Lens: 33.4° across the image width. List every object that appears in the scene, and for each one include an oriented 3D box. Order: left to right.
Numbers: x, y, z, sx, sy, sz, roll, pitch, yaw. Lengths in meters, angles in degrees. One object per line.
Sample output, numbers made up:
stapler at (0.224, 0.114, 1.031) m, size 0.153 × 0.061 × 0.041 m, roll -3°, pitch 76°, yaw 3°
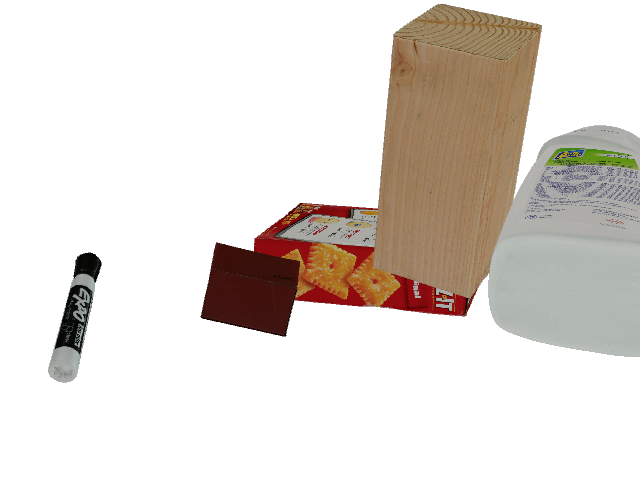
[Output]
marker at (-0.169, 0.049, 0.739) m, size 0.020 × 0.020 × 0.121 m, roll 0°, pitch 38°, yaw -2°
foam brick at (-0.061, 0.043, 0.930) m, size 0.078 × 0.051 × 0.053 m, roll 13°, pitch 26°, yaw -4°
cracker box at (0.057, 0.017, 1.098) m, size 0.214 × 0.072 × 0.164 m, roll 5°, pitch 15°, yaw 14°
wood block at (0.107, -0.071, 0.857) m, size 0.091 × 0.206 × 0.090 m, roll 18°, pitch 34°, yaw 23°
bleach bottle at (0.173, -0.019, 0.659) m, size 0.103 × 0.068 × 0.250 m, roll 8°, pitch 25°, yaw 18°
